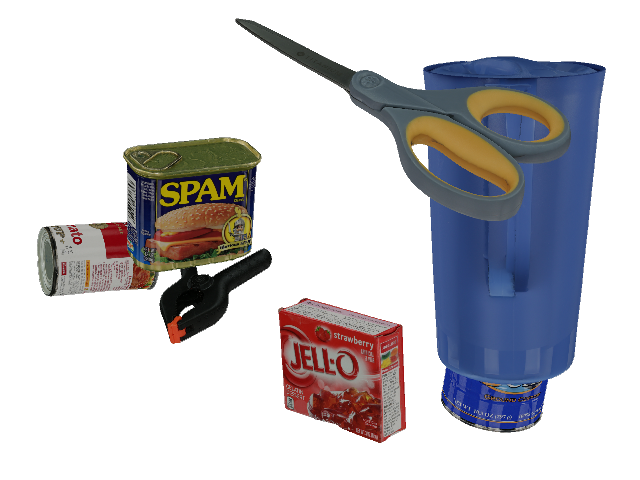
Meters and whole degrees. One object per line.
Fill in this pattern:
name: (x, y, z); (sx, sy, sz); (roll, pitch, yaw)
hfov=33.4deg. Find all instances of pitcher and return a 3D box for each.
pitcher: (0.142, -0.016, 0.812); (0.149, 0.243, 0.145); (-11, 17, -32)

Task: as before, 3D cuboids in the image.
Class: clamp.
clamp: (-0.127, 0.056, 1.249); (0.120, 0.039, 0.171); (-4, 38, 14)

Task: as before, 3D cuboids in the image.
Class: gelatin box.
gelatin box: (0.013, 0.083, 0.697); (0.089, 0.073, 0.030); (13, 23, 41)

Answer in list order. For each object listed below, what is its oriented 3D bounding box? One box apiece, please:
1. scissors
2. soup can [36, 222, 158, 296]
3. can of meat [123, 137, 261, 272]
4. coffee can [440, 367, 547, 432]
scissors: (0.046, -0.079, 0.549); (0.096, 0.016, 0.202); (-23, 49, -22)
soup can: (-0.214, 0.017, 1.025); (0.102, 0.068, 0.069); (-4, 2, -27)
can of meat: (-0.100, -0.028, 0.825); (0.101, 0.084, 0.057); (-8, 29, -26)
coffee can: (0.178, 0.101, 1.045); (0.103, 0.140, 0.103); (5, 23, -2)
